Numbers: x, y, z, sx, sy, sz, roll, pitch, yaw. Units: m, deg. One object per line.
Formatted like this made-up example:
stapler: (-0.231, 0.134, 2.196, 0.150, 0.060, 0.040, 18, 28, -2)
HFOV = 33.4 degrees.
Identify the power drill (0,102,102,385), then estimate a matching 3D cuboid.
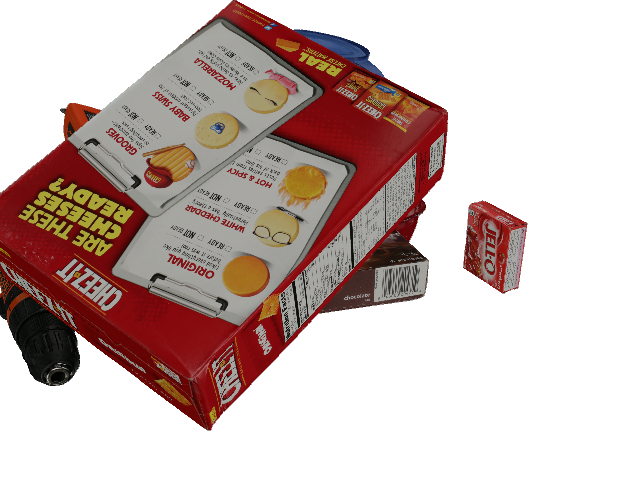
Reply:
power drill: (-0.202, -0.001, 0.855, 0.057, 0.188, 0.185, 16, 25, -37)

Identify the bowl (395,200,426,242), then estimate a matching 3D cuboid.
bowl: (0.028, -0.006, 1.081, 0.162, 0.055, 0.162, -5, 15, 1)

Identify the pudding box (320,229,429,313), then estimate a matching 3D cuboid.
pudding box: (0.019, 0.020, 0.865, 0.113, 0.039, 0.090, -5, 25, -19)

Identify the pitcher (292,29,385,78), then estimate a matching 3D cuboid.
pitcher: (-0.016, -0.134, 1.339, 0.144, 0.243, 0.149, 4, 23, -16)

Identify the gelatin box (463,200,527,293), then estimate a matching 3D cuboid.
gelatin box: (0.205, 0.007, 1.263, 0.030, 0.089, 0.073, -15, 32, -29)

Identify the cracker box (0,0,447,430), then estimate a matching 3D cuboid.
cracker box: (-0.055, -0.024, 0.604, 0.164, 0.213, 0.072, 32, -27, 24)
